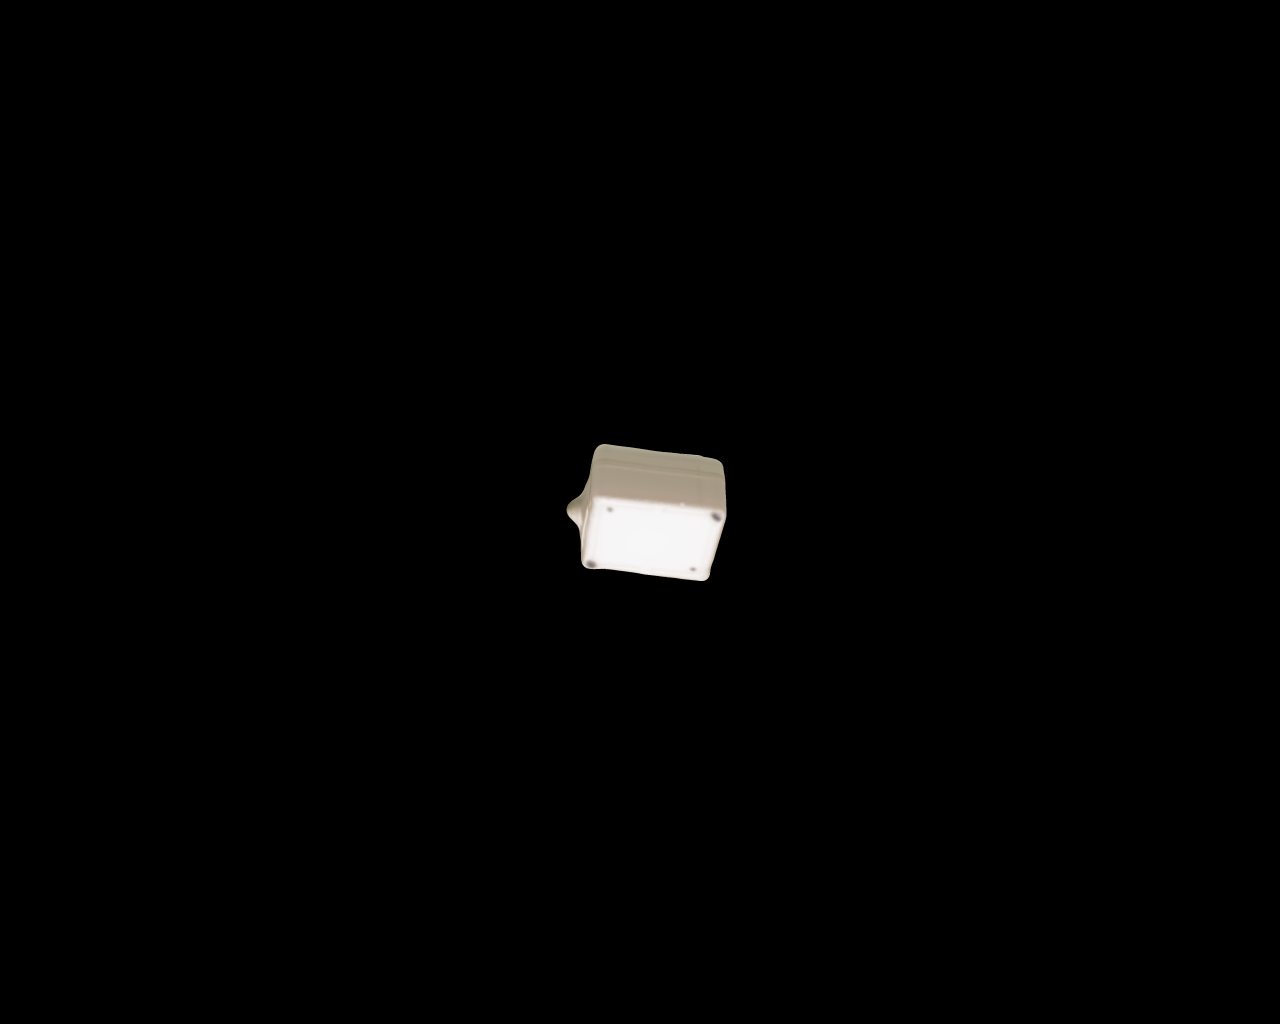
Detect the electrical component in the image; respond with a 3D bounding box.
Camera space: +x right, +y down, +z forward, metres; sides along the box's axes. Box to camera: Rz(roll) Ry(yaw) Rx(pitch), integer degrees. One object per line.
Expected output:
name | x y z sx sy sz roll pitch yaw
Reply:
electrical component | 0.001 -0.003 0.650 0.096 0.061 0.061 7 40 -6
